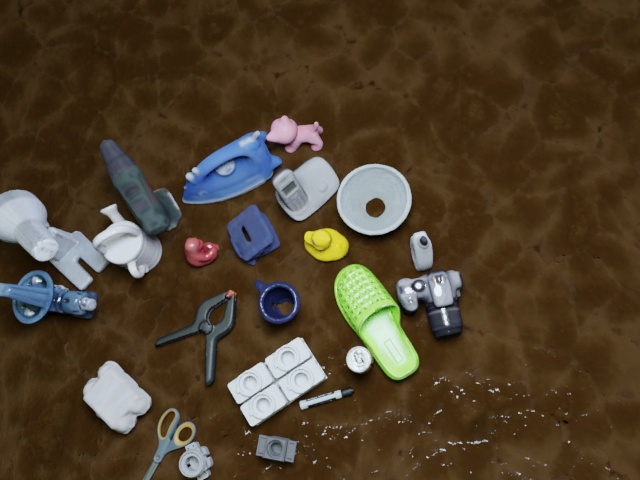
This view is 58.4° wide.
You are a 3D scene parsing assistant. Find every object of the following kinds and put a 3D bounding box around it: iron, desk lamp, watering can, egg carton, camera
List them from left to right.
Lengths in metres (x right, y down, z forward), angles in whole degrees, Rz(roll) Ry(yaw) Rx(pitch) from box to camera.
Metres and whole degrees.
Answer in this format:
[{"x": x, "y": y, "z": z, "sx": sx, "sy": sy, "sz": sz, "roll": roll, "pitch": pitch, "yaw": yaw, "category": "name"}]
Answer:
[{"x": -0.617, "y": -0.001, "z": 1.299, "sx": 0.203, "sy": 0.214, "sz": 0.118, "roll": 38, "pitch": 84, "yaw": 14, "category": "desk lamp"}, {"x": -0.449, "y": 0.349, "z": 1.270, "sx": 0.150, "sy": 0.069, "sz": 0.107, "roll": 38, "pitch": 84, "yaw": 14, "category": "egg carton"}, {"x": -0.444, "y": 0.003, "z": 1.287, "sx": 0.172, "sy": 0.194, "sz": 0.101, "roll": 42, "pitch": 85, "yaw": 14, "category": "watering can"}, {"x": -0.226, "y": -0.169, "z": 1.330, "sx": 0.258, "sy": 0.141, "sz": 0.118, "roll": -30, "pitch": 75, "yaw": -1, "category": "iron"}, {"x": 0.243, "y": 0.140, "z": 1.223, "sx": 0.143, "sy": 0.101, "sz": 0.137, "roll": -12, "pitch": 75, "yaw": 4, "category": "camera"}]

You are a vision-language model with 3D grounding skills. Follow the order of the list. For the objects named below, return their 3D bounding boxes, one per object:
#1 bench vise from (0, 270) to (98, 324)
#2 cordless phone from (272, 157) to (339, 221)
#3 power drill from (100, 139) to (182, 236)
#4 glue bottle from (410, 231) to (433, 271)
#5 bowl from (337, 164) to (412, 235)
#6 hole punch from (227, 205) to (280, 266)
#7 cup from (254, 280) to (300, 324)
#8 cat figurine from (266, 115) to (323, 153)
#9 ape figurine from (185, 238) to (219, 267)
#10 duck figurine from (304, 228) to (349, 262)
[{"x": -0.610, "y": 0.116, "z": 1.266, "sx": 0.207, "sy": 0.220, "sz": 0.121, "roll": -11, "pitch": 75, "yaw": 4, "category": "bench vise"}, {"x": -0.037, "y": -0.131, "z": 1.276, "sx": 0.147, "sy": 0.185, "sz": 0.094, "roll": -44, "pitch": 75, "yaw": -5, "category": "cordless phone"}, {"x": -0.399, "y": -0.102, "z": 1.300, "sx": 0.075, "sy": 0.208, "sz": 0.229, "roll": -34, "pitch": 75, "yaw": -2, "category": "power drill"}, {"x": 0.217, "y": 0.015, "z": 1.218, "sx": 0.037, "sy": 0.173, "sz": 0.078, "roll": -16, "pitch": 75, "yaw": 3, "category": "glue bottle"}, {"x": 0.123, "y": -0.084, "z": 1.304, "sx": 0.167, "sy": 0.075, "sz": 0.167, "roll": -1, "pitch": 76, "yaw": 6, "category": "bowl"}, {"x": -0.156, "y": -0.011, "z": 1.310, "sx": 0.101, "sy": 0.091, "sz": 0.108, "roll": -30, "pitch": 75, "yaw": -1, "category": "hole punch"}, {"x": -0.093, "y": 0.136, "z": 1.266, "sx": 0.117, "sy": 0.095, "sz": 0.092, "roll": 38, "pitch": 84, "yaw": 14, "category": "cup"}, {"x": -0.060, "y": -0.255, "z": 1.344, "sx": 0.127, "sy": 0.118, "sz": 0.067, "roll": -7, "pitch": 76, "yaw": 5, "category": "cat figurine"}, {"x": -0.282, "y": 0.021, "z": 1.317, "sx": 0.076, "sy": 0.092, "sz": 0.077, "roll": -45, "pitch": 76, "yaw": -5, "category": "ape figurine"}, {"x": 0.012, "y": 0.005, "z": 1.290, "sx": 0.104, "sy": 0.086, "sz": 0.077, "roll": 13, "pitch": 78, "yaw": 10, "category": "duck figurine"}]
